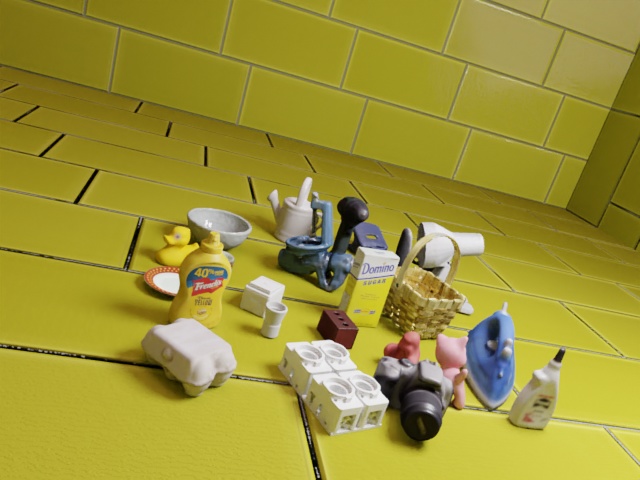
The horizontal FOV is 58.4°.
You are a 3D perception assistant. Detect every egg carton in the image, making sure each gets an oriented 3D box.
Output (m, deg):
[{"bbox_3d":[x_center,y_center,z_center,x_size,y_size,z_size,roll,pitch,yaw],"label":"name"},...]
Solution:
[{"bbox_3d":[-0.215,0.187,0.936,0.150,0.069,0.107,28,21,28],"label":"egg carton"}]

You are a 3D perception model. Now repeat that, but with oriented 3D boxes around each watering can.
[{"bbox_3d":[-0.068,-0.091,1.655,0.173,0.194,0.100,12,19,-15],"label":"watering can"}]

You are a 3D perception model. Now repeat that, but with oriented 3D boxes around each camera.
[{"bbox_3d":[0.161,0.269,0.988,0.143,0.101,0.137,18,19,3],"label":"camera"}]

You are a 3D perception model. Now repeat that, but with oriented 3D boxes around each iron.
[{"bbox_3d":[0.377,0.234,1.211,0.118,0.141,0.258,19,19,6],"label":"iron"}]

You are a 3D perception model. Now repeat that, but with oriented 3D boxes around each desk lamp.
[{"bbox_3d":[0.338,0.067,1.535,0.203,0.213,0.118,15,19,-8],"label":"desk lamp"}]

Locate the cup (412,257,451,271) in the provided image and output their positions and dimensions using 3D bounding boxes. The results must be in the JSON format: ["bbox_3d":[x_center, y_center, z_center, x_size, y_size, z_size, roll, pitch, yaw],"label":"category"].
[{"bbox_3d":[0.303,0.089,1.629,0.118,0.095,0.091,13,19,-12],"label":"cup"}]

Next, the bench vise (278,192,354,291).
[{"bbox_3d":[0.014,0.001,1.427,0.207,0.220,0.121,16,19,-3],"label":"bench vise"}]

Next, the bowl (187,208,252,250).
[{"bbox_3d":[-0.263,-0.019,1.467,0.167,0.075,0.167,16,19,-5],"label":"bowl"}]

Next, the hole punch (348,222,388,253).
[{"bbox_3d":[0.150,0.004,1.739,0.109,0.091,0.100,4,23,-34],"label":"hole punch"}]

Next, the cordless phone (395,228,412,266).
[{"bbox_3d":[0.208,0.046,1.526,0.094,0.185,0.147,13,19,-12],"label":"cordless phone"}]

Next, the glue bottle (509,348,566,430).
[{"bbox_3d":[0.422,0.277,1.080,0.078,0.173,0.037,11,20,-19],"label":"glue bottle"}]

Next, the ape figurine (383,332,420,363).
[{"bbox_3d":[0.170,0.223,1.139,0.076,0.092,0.077,7,21,-28],"label":"ape figurine"}]

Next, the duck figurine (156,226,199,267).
[{"bbox_3d":[-0.320,0.011,1.316,0.105,0.086,0.077,-3,27,-46],"label":"duck figurine"}]

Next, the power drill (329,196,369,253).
[{"bbox_3d":[0.075,-0.021,1.562,0.076,0.208,0.229,13,19,-12],"label":"power drill"}]

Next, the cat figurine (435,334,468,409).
[{"bbox_3d":[0.258,0.244,1.118,0.067,0.118,0.127,14,19,-8],"label":"cat figurine"}]
